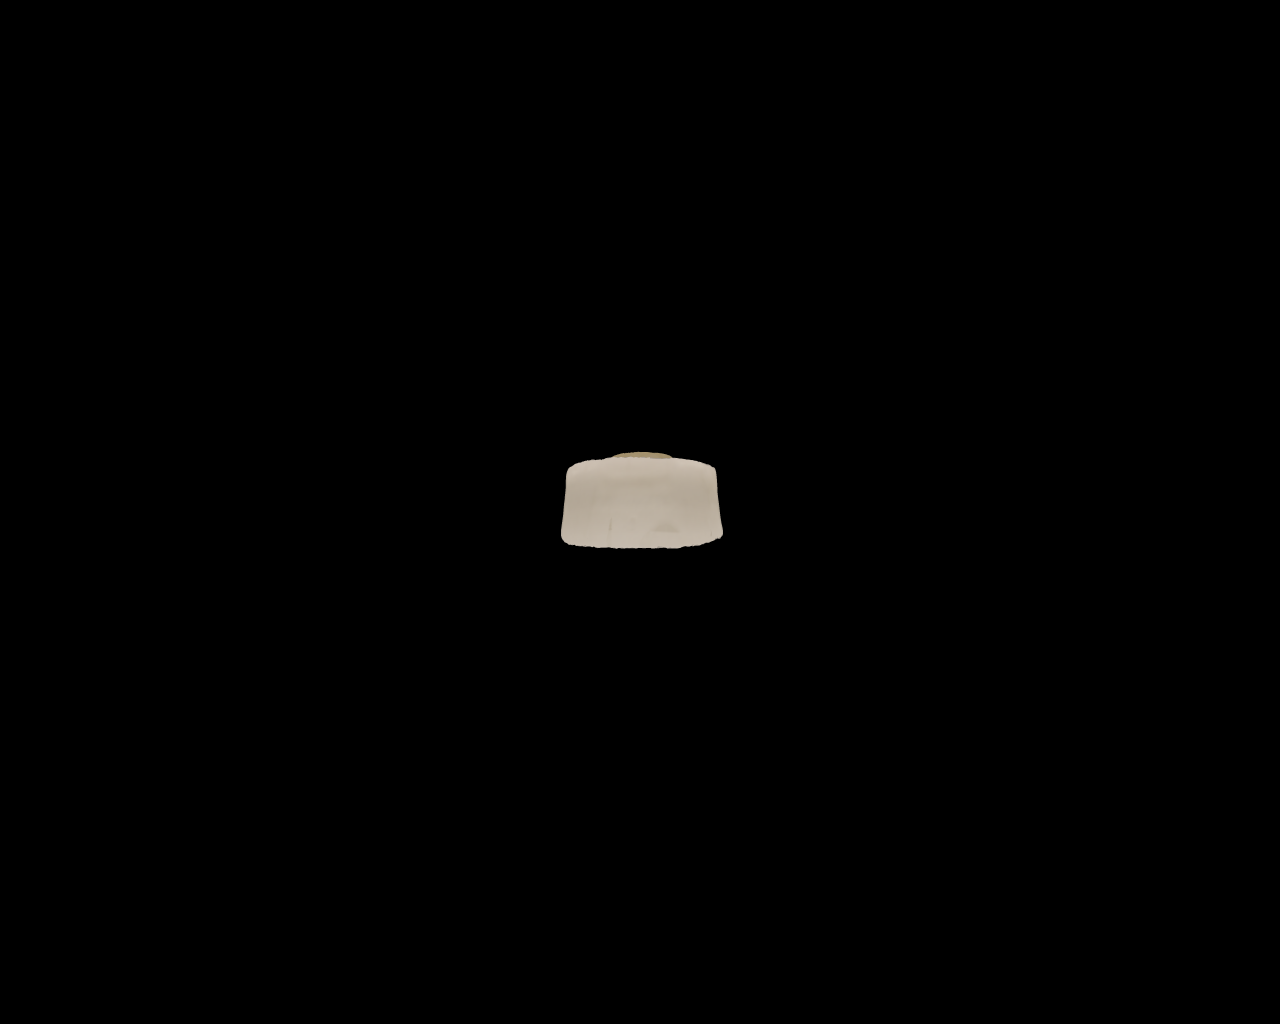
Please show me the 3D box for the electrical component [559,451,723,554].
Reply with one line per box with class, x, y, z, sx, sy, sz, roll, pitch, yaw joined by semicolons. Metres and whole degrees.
electrical component;0.001;-0.003;0.650;0.099;0.064;0.099;0;-7;0
